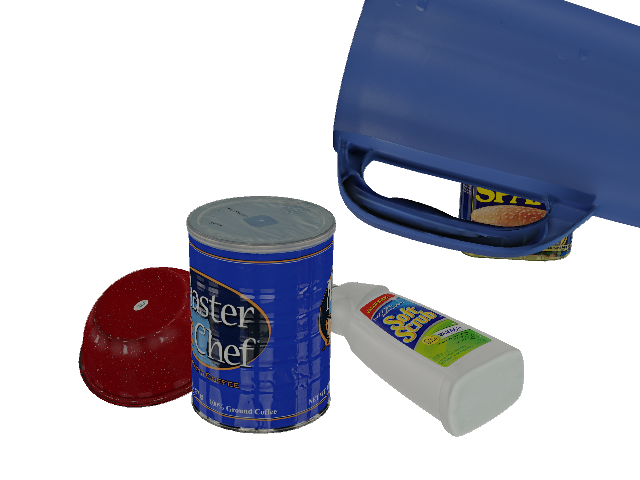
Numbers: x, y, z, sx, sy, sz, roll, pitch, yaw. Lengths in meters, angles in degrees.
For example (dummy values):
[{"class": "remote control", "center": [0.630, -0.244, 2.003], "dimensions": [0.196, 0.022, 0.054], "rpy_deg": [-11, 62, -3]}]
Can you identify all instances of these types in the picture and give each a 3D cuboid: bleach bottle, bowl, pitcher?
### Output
[{"class": "bleach bottle", "center": [0.076, 0.099, 1.050], "dimensions": [0.102, 0.068, 0.251], "rpy_deg": [-22, 31, -32]}, {"class": "bowl", "center": [-0.160, 0.077, 1.001], "dimensions": [0.162, 0.055, 0.162], "rpy_deg": [-10, 43, 9]}, {"class": "pitcher", "center": [0.132, -0.073, 0.642], "dimensions": [0.243, 0.149, 0.144], "rpy_deg": [18, 30, 8]}]

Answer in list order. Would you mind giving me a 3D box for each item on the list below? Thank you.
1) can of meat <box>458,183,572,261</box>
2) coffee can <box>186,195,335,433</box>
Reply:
[{"class": "can of meat", "center": [0.166, -0.032, 0.902], "dimensions": [0.102, 0.084, 0.057], "rpy_deg": [4, 31, 8]}, {"class": "coffee can", "center": [-0.042, 0.050, 0.756], "dimensions": [0.103, 0.140, 0.103], "rpy_deg": [1, 20, -1]}]
